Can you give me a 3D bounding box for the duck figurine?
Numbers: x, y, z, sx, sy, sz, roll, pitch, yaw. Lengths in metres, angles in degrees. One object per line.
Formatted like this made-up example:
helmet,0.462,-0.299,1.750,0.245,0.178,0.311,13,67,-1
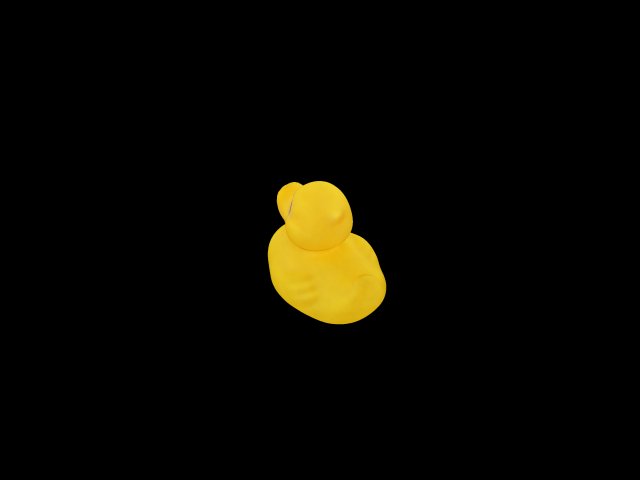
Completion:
duck figurine,0.004,0.001,0.400,0.078,0.086,0.104,-29,54,-24
